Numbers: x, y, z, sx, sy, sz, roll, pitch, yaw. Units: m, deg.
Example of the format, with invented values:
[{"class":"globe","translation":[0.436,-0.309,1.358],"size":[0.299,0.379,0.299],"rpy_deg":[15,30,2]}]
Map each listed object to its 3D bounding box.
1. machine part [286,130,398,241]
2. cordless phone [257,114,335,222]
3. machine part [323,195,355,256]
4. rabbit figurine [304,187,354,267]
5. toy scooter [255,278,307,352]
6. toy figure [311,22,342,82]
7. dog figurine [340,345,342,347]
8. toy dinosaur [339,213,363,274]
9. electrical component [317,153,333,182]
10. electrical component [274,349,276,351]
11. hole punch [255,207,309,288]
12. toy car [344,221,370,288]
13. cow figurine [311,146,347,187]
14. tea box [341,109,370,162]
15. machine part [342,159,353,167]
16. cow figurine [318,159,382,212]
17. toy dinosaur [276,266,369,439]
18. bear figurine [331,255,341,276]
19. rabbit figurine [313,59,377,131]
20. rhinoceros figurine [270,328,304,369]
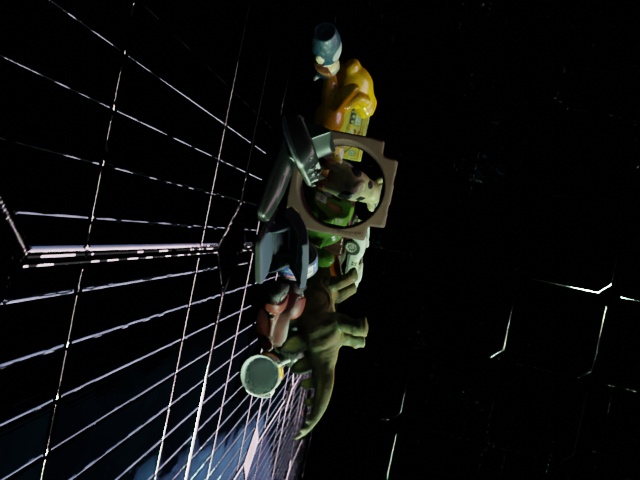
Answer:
[{"class":"machine part","translation":[0.044,-0.109,1.070],"size":[0.087,0.202,0.200],"rpy_deg":[-34,135,-85]},{"class":"cordless phone","translation":[-0.050,-0.107,0.915],"size":[0.146,0.089,0.184],"rpy_deg":[60,54,-80]},{"class":"machine part","translation":[0.051,-0.045,1.352],"size":[0.179,0.056,0.179],"rpy_deg":[12,91,-84]},{"class":"rabbit figurine","translation":[-0.002,-0.004,1.208],"size":[0.159,0.121,0.170],"rpy_deg":[-95,-151,-55]},{"class":"toy scooter","translation":[-0.079,0.144,1.041],"size":[0.184,0.075,0.135],"rpy_deg":[13,89,-80]},{"class":"toy figure","translation":[0.011,-0.349,1.024],"size":[0.064,0.058,0.154],"rpy_deg":[-38,168,-6]},{"class":"dog figurine","translation":[-0.007,0.255,1.421],"size":[0.219,0.191,0.108],"rpy_deg":[-152,-100,-81]},{"class":"toy dinosaur","translation":[0.025,0.046,1.574],"size":[0.192,0.131,0.404],"rpy_deg":[-29,136,-64]},{"class":"electrical component","translation":[0.004,-0.179,1.203],"size":[0.078,0.045,0.102],"rpy_deg":[-34,-149,40]},{"class":"electrical component","translation":[-0.099,0.271,1.293],"size":[0.094,0.021,0.063],"rpy_deg":[64,37,-77]},{"class":"hole punch","translation":[-0.058,0.012,0.946],"size":[0.116,0.092,0.142],"rpy_deg":[-76,170,-49]},{"class":"toy car","translation":[0.087,0.047,1.338],"size":[0.073,0.056,0.201],"rpy_deg":[-65,165,-54]},{"class":"cow figurine","translation":[0.016,-0.173,1.312],"size":[0.098,0.068,0.167],"rpy_deg":[102,5,-54]},{"class":"tea box","translation":[0.079,-0.304,1.455],"size":[0.068,0.098,0.169],"rpy_deg":[-27,130,-80]},{"class":"machine part","translation":[0.059,-0.194,1.561],"size":[0.243,0.079,0.079],"rpy_deg":[-37,138,-81]},{"class":"cow figurine","translation":[0.083,-0.122,1.206],"size":[0.085,0.127,0.195],"rpy_deg":[-67,165,7]},{"class":"toy dinosaur","translation":[0.001,0.192,1.147],"size":[0.472,0.199,0.104],"rpy_deg":[-96,-178,-47]},{"class":"bear figurine","translation":[-0.004,0.115,1.460],"size":[0.196,0.120,0.132],"rpy_deg":[169,-97,-78]},{"class":"rabbit figurine","translation":[0.047,-0.296,1.169],"size":[0.173,0.122,0.162],"rpy_deg":[-56,173,-17]},{"class":"rhinoceros figurine","translation":[-0.047,0.212,1.257],"size":[0.190,0.112,0.073],"rpy_deg":[-61,161,-44]}]
